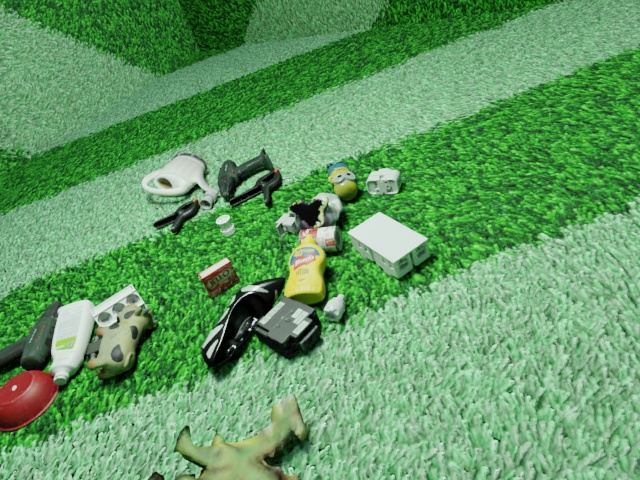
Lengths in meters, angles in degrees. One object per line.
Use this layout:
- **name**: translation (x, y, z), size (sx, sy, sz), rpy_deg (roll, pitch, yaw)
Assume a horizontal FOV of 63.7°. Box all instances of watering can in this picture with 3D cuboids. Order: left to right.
- **watering can**: translation (-0.489, -0.230, 1.910), size (0.348, 0.101, 0.230), rpy_deg (5, 41, 18)

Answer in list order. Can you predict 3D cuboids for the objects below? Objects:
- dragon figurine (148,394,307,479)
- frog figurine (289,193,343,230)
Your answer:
- **dragon figurine**: translation (-0.147, 0.428, 0.831), size (0.243, 0.119, 0.419), rpy_deg (7, 43, 23)
- **frog figurine**: translation (0.004, -0.074, 1.462), size (0.136, 0.124, 0.160), rpy_deg (-33, -11, 20)
